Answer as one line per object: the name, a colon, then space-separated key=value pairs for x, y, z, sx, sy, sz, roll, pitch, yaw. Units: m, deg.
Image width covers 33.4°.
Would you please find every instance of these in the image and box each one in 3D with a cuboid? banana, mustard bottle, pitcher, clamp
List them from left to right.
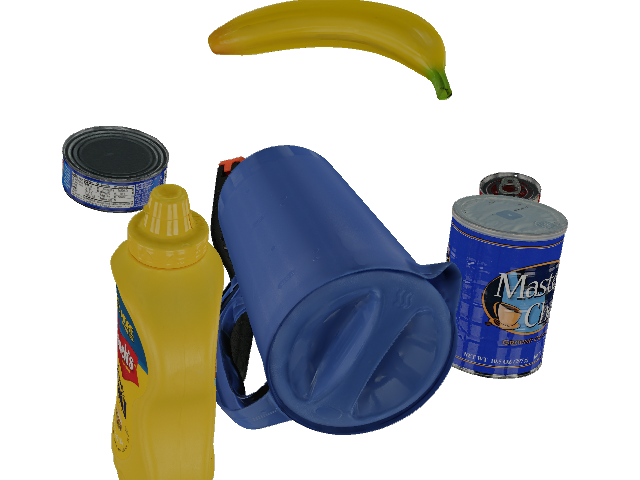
mustard bottle: x=-0.084 y=0.054 z=0.581 sx=0.058 sy=0.192 sz=0.096 roll=-4 pitch=36 yaw=-17
clamp: x=-0.056 y=0.023 z=1.035 sx=0.036 sy=0.210 sz=0.164 roll=-10 pitch=0 yaw=34
pitcher: x=-0.011 y=0.028 z=0.797 sx=0.149 sy=0.145 sz=0.243 roll=3 pitch=26 yaw=-20
banana: x=0.013 y=-0.156 z=0.814 sx=0.198 sy=0.069 sz=0.037 roll=13 pitch=-40 yaw=18

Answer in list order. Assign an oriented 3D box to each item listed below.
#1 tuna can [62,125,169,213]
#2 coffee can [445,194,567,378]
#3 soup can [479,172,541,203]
tuna can: x=-0.168 y=-0.058 z=0.874 sx=0.086 sy=0.034 sz=0.086 roll=8 pitch=34 yaw=-5
coffee can: x=0.162 y=0.040 z=0.975 sx=0.103 sy=0.140 sz=0.103 roll=5 pitch=21 yaw=-2
soup can: x=0.212 y=-0.017 z=1.209 sx=0.068 sy=0.102 sz=0.068 roll=-1 pitch=32 yaw=1
